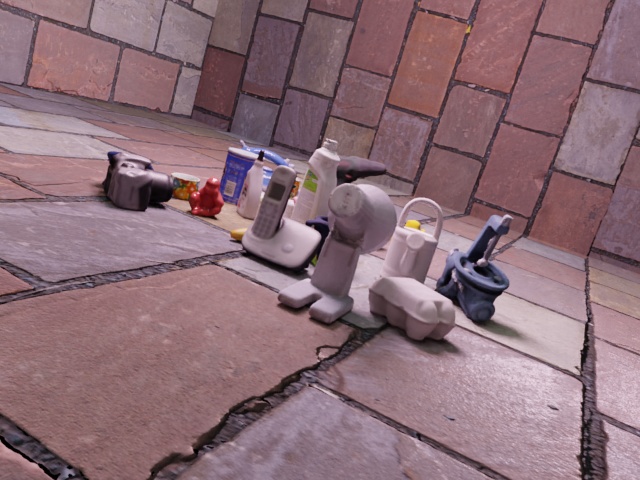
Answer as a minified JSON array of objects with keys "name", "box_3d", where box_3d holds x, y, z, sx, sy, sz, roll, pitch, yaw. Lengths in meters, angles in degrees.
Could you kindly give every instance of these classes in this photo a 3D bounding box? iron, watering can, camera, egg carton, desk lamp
[{"name":"iron","box_3d":[-0.173,-0.232,1.907,0.258,0.141,0.118,16,12,-3]},{"name":"watering can","box_3d":[0.208,0.005,1.244,0.101,0.194,0.172,14,12,-14]},{"name":"camera","box_3d":[-0.384,-0.127,1.243,0.137,0.101,0.142,9,15,-34]},{"name":"egg carton","box_3d":[0.157,0.115,0.983,0.108,0.069,0.149,6,16,-41]},{"name":"desk lamp","box_3d":[0.041,0.008,0.954,0.117,0.213,0.204,21,13,16]}]

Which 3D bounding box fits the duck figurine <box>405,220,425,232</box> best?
[{"name":"duck figurine","box_3d":[0.260,-0.018,1.678,0.105,0.086,0.077,13,13,-17]}]

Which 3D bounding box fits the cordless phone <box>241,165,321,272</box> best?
[{"name":"cordless phone","box_3d":[-0.061,-0.042,1.107,0.147,0.185,0.094,21,13,20]}]

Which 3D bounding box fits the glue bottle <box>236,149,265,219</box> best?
[{"name":"glue bottle","box_3d":[-0.168,-0.144,1.443,0.037,0.173,0.078,10,14,-30]}]

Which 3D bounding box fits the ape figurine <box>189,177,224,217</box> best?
[{"name":"ape figurine","box_3d":[-0.257,-0.102,1.326,0.077,0.092,0.076,18,12,6]}]

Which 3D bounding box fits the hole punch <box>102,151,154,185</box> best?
[{"name":"hole punch","box_3d":[-0.441,-0.160,1.334,0.108,0.091,0.101,16,12,-4]}]

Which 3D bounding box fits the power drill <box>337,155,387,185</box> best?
[{"name":"power drill","box_3d":[0.074,-0.169,1.803,0.229,0.208,0.075,17,12,-2]}]

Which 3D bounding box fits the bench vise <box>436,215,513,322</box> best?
[{"name":"bench vise","box_3d":[0.317,0.037,1.193,0.122,0.220,0.206,9,14,-32]}]

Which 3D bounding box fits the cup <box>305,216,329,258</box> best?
[{"name":"cup","box_3d":[0.011,0.004,1.214,0.118,0.095,0.091,8,15,-35]}]

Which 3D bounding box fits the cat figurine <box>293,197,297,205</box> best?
[{"name":"cat figurine","box_3d":[-0.012,-0.058,1.405,0.127,0.118,0.067,25,14,32]}]
